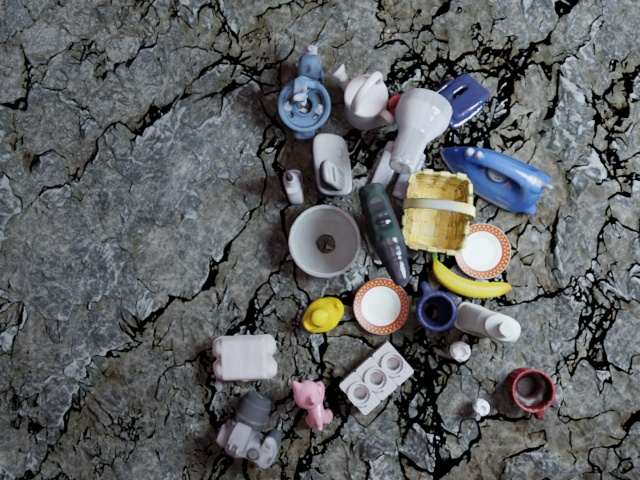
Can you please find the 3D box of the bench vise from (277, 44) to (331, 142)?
[{"bbox_3d":[-0.045,-0.344,1.289,0.121,0.220,0.207,-11,85,2],"label":"bench vise"}]

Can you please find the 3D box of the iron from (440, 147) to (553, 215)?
[{"bbox_3d":[0.396,-0.158,1.291,0.258,0.141,0.119,27,87,5],"label":"iron"}]

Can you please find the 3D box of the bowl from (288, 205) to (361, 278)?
[{"bbox_3d":[0.012,0.005,1.332,0.167,0.075,0.167,0,86,3],"label":"bowl"}]

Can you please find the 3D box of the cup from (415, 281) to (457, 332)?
[{"bbox_3d":[0.252,0.148,1.299,0.091,0.095,0.118,-25,85,1],"label":"cup"}]

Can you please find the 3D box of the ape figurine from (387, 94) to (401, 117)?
[{"bbox_3d":[0.198,-0.313,1.338,0.076,0.092,0.078,-32,84,0],"label":"ape figurine"}]

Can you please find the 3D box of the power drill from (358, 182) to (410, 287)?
[{"bbox_3d":[0.143,-0.007,1.259,0.075,0.208,0.230,-19,85,2],"label":"power drill"}]

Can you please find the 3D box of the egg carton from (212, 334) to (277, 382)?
[{"bbox_3d":[-0.173,0.273,1.324,0.150,0.069,0.107,-4,85,3],"label":"egg carton"}]

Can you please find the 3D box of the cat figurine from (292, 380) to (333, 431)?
[{"bbox_3d":[-0.019,0.367,1.285,0.067,0.118,0.128,-19,85,2],"label":"cat figurine"}]

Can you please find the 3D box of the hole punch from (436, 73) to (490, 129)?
[{"bbox_3d":[0.323,-0.329,1.333,0.108,0.091,0.101,-37,85,0],"label":"hole punch"}]

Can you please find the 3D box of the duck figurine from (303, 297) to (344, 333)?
[{"bbox_3d":[0.006,0.174,1.314,0.104,0.086,0.077,-32,84,0],"label":"duck figurine"}]

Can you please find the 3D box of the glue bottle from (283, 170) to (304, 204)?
[{"bbox_3d":[-0.062,-0.129,1.297,0.037,0.173,0.078,-7,85,3],"label":"glue bottle"}]

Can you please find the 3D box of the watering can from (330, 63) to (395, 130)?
[{"bbox_3d":[0.097,-0.325,1.293,0.172,0.194,0.101,21,87,5],"label":"watering can"}]

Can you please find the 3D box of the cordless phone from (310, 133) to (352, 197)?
[{"bbox_3d":[0.022,-0.177,1.290,0.094,0.185,0.148,-10,85,3],"label":"cordless phone"}]

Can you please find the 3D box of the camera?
[{"bbox_3d":[-0.150,0.425,1.296,0.143,0.101,0.137,24,87,5],"label":"camera"}]

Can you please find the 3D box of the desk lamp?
[{"bbox_3d":[0.199,-0.208,1.269,0.118,0.213,0.203,22,87,5],"label":"desk lamp"}]
